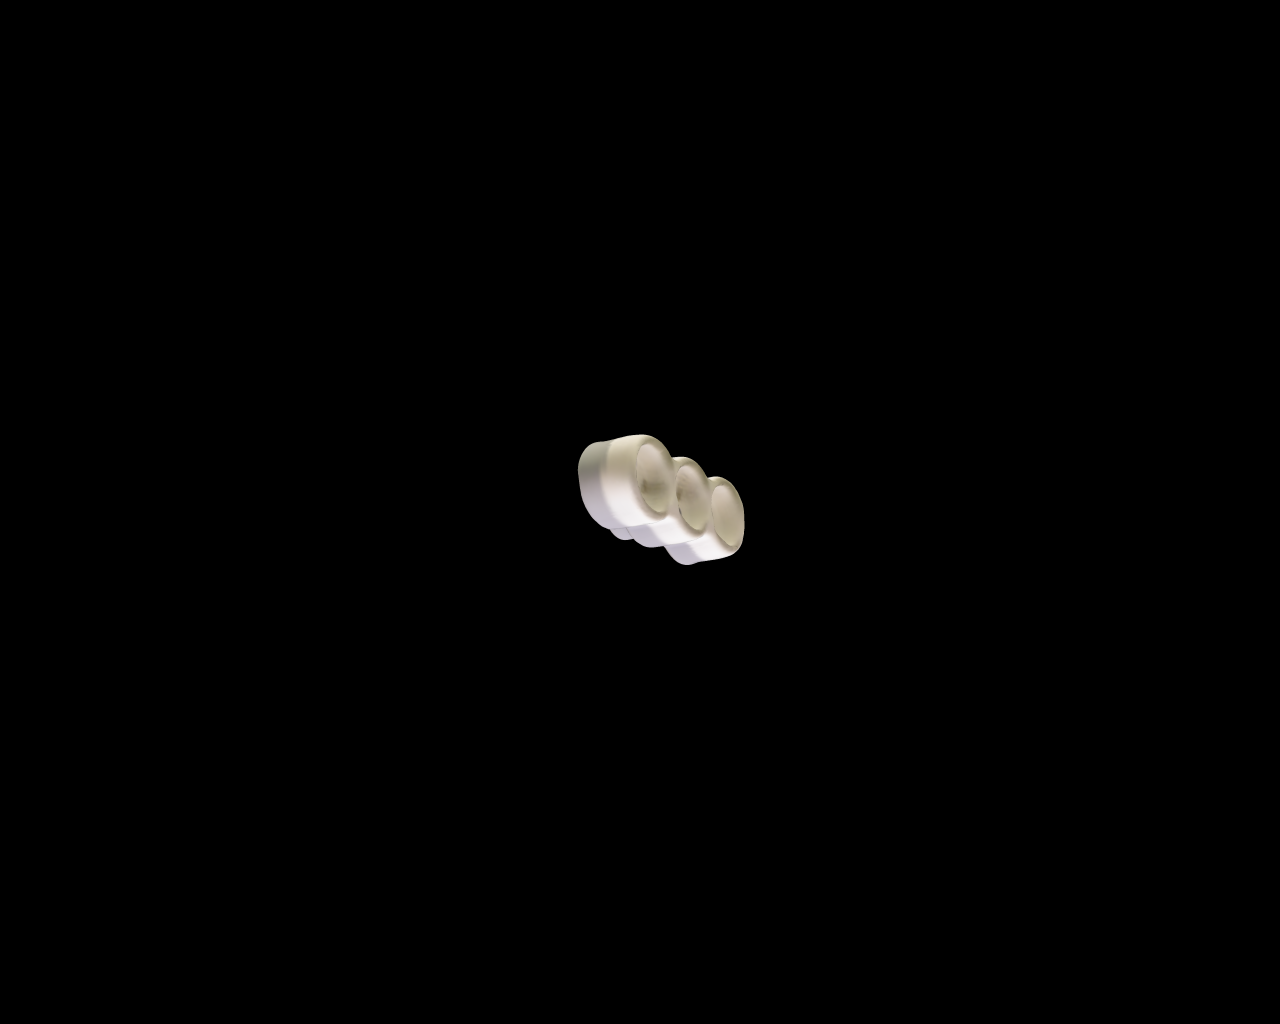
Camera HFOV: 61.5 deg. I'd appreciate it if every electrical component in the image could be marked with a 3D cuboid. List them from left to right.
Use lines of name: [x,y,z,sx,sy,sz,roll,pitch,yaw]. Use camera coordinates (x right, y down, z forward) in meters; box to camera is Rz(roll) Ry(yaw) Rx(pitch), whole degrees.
electrical component: [0.001,-0.003,0.650,0.073,0.052,0.138,-11,-21,30]
